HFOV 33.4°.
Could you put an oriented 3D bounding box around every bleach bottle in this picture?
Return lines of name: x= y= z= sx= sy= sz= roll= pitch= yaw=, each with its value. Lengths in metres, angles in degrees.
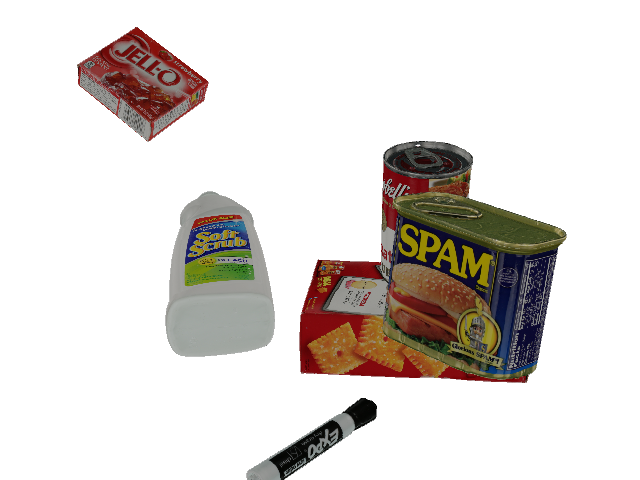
bleach bottle: x=-0.109 y=0.018 z=1.064 sx=0.102 sy=0.068 sz=0.251 roll=-4 pitch=29 yaw=-9

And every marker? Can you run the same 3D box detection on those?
marker: x=-0.003 y=0.144 z=0.760 sx=0.120 sy=0.020 sz=0.020 roll=-26 pitch=17 yaw=-39

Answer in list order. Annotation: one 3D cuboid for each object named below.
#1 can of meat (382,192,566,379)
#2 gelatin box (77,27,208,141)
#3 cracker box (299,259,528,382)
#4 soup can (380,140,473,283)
can of meat: x=0.086 y=0.025 z=0.624 sx=0.057 sy=0.084 sz=0.102 roll=-11 pitch=24 yaw=-43
gelatin box: x=-0.155 y=-0.138 z=0.930 sx=0.073 sy=0.089 sz=0.030 roll=-42 pitch=-15 yaw=-34
cracker box: x=0.093 y=0.078 z=1.059 sx=0.214 sy=0.072 sz=0.164 roll=3 pitch=17 yaw=5
soup can: x=0.081 y=-0.018 z=0.828 sx=0.068 sy=0.102 sz=0.068 roll=0 pitch=27 yaw=0
